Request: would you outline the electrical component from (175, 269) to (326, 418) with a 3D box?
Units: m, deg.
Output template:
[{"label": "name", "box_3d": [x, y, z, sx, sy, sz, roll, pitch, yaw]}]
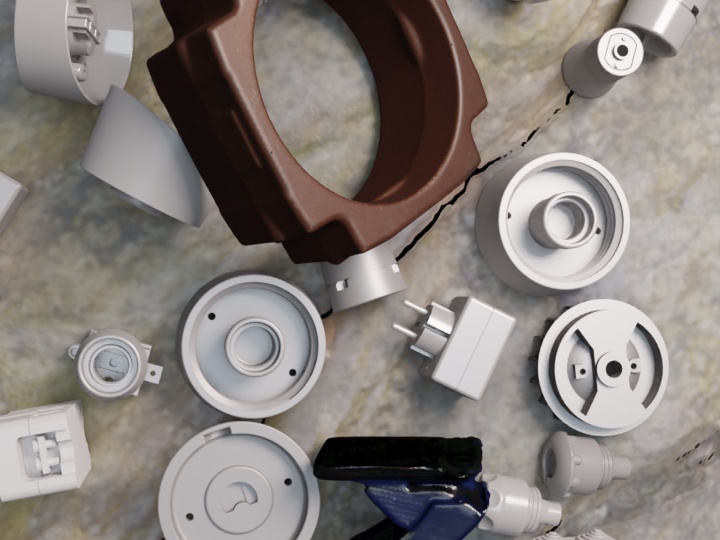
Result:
[{"label": "electrical component", "box_3d": [-0.074, 0.052, 0.749, 0.108, 0.060, 0.108, 0, 89, -9]}]

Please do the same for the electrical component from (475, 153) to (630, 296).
[{"label": "electrical component", "box_3d": [0.144, -0.035, 0.784, 0.108, 0.060, 0.108, 0, 89, -9]}]

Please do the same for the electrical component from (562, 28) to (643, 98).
[{"label": "electrical component", "box_3d": [0.180, -0.154, 0.789, 0.044, 0.065, 0.044, 0, 89, -8]}]

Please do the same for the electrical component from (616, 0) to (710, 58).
[{"label": "electrical component", "box_3d": [0.225, -0.191, 0.804, 0.055, 0.055, 0.047, 29, 89, -7]}]

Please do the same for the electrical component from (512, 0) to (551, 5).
[{"label": "electrical component", "box_3d": [0.120, -0.230, 0.786, 0.058, 0.057, 0.078, -13, 91, -9]}]

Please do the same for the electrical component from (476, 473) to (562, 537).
[{"label": "electrical component", "box_3d": [0.115, 0.173, 0.783, 0.062, 0.043, 0.043, 11, 87, -10]}]

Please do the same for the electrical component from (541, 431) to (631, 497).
[{"label": "electrical component", "box_3d": [0.168, 0.144, 0.792, 0.062, 0.048, 0.048, 6, 88, -15]}]

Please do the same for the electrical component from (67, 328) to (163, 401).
[{"label": "electrical component", "box_3d": [-0.169, 0.064, 0.736, 0.066, 0.055, 0.048, 16, 86, -8]}]

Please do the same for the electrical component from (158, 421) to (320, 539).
[{"label": "electrical component", "box_3d": [-0.084, 0.155, 0.745, 0.108, 0.060, 0.108, 0, 88, -8]}]

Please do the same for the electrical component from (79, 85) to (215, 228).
[{"label": "electrical component", "box_3d": [-0.137, -0.073, 0.724, 0.099, 0.099, 0.064, 28, 91, -7]}]

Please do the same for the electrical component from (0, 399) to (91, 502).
[{"label": "electrical component", "box_3d": [-0.214, 0.118, 0.711, 0.056, 0.089, 0.050, -9, 90, -9]}]

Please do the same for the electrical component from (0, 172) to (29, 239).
[{"label": "electrical component", "box_3d": [-0.262, -0.041, 0.714, 0.047, 0.077, 0.065, 31, 84, -7]}]

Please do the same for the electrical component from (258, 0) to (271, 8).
[{"label": "electrical component", "box_3d": [-0.120, -0.236, 0.752, 0.074, 0.052, 0.138, -34, 94, -8]}]

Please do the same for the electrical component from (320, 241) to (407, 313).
[{"label": "electrical component", "box_3d": [0.000, 0.000, 0.765, 0.055, 0.055, 0.047, -18, 88, -9]}]

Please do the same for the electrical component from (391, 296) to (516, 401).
[{"label": "electrical component", "box_3d": [0.061, 0.048, 0.776, 0.077, 0.047, 0.065, 26, 85, -7]}]

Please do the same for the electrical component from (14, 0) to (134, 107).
[{"label": "electrical component", "box_3d": [-0.192, -0.161, 0.720, 0.064, 0.099, 0.099, 5, 88, -2]}]

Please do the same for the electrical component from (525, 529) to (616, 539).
[{"label": "electrical component", "box_3d": [0.156, 0.239, 0.774, 0.100, 0.048, 0.099, 4, 89, -27]}]
